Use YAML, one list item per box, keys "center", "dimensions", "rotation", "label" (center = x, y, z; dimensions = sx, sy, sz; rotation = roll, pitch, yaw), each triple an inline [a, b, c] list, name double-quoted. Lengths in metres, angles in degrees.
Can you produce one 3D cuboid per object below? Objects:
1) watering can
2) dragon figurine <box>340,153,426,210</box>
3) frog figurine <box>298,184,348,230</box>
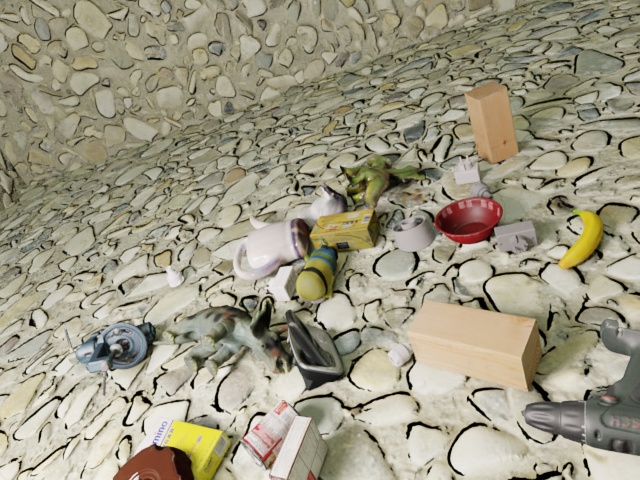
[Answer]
- center: [-0.136, -0.007, 1.477]
  dimensions: [0.224, 0.102, 0.355]
  rotation: [-16, 31, 10]
  label: "watering can"
- center: [0.197, -0.183, 1.533]
  dimensions: [0.243, 0.120, 0.417]
  rotation: [-16, 26, -6]
  label: "dragon figurine"
- center: [0.005, -0.077, 1.525]
  dimensions: [0.121, 0.158, 0.139]
  rotation: [25, 12, -32]
  label: "frog figurine"
